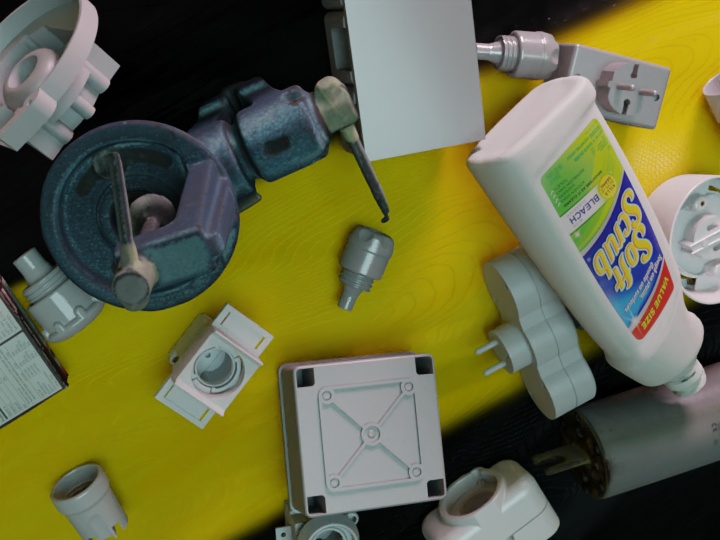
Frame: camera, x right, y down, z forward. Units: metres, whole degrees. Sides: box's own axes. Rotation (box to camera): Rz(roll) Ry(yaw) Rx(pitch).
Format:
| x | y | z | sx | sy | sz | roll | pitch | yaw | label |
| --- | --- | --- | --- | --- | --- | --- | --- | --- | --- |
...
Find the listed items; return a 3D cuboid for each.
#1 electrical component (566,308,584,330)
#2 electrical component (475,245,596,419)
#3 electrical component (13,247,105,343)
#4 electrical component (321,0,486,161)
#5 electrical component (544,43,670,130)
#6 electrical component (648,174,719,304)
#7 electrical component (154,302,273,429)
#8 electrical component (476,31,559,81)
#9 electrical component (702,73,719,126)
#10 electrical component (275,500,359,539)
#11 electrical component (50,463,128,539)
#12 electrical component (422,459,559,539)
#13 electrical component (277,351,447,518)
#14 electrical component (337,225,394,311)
| x | y | z | sx | sy | sz | roll | pitch | yaw | label |
| --- | --- | --- | --- | --- | --- | --- | --- | --- | --- |
| 0.191 | 0.022 | 0.842 | 0.055 | 0.045 | 0.045 | -8 | 105 | -15 | electrical component |
| 0.123 | 0.055 | 0.824 | 0.074 | 0.052 | 0.138 | -26 | 108 | -10 | electrical component |
| -0.204 | 0.014 | 0.717 | 0.048 | 0.048 | 0.062 | -38 | 103 | -6 | electrical component |
| 0.027 | -0.159 | 0.739 | 0.089 | 0.062 | 0.150 | -12 | 106 | -15 | electrical component |
| 0.189 | -0.134 | 0.789 | 0.083 | 0.076 | 0.047 | 10 | 99 | -19 | electrical component |
| 0.269 | -0.027 | 0.845 | 0.099 | 0.064 | 0.099 | -4 | 104 | -17 | electrical component |
| -0.104 | 0.063 | 0.748 | 0.042 | 0.064 | 0.081 | 39 | 89 | -23 | electrical component |
| 0.112 | -0.157 | 0.782 | 0.061 | 0.035 | 0.035 | 1 | 102 | -15 | electrical component |
| 0.321 | -0.130 | 0.849 | 0.079 | 0.043 | 0.077 | -38 | 110 | -6 | electrical component |
| -0.029 | 0.198 | 0.807 | 0.066 | 0.055 | 0.048 | -7 | 104 | -16 | electrical component |
| -0.190 | 0.166 | 0.759 | 0.040 | 0.040 | 0.046 | -29 | 115 | -9 | electrical component |
| 0.100 | 0.197 | 0.849 | 0.095 | 0.054 | 0.059 | -35 | 110 | -7 | electrical component |
| 0.001 | 0.118 | 0.784 | 0.109 | 0.056 | 0.108 | -4 | 87 | -17 | electrical component |
| 0.000 | 0.000 | 0.783 | 0.035 | 0.035 | 0.061 | 19 | 98 | -21 | electrical component |
